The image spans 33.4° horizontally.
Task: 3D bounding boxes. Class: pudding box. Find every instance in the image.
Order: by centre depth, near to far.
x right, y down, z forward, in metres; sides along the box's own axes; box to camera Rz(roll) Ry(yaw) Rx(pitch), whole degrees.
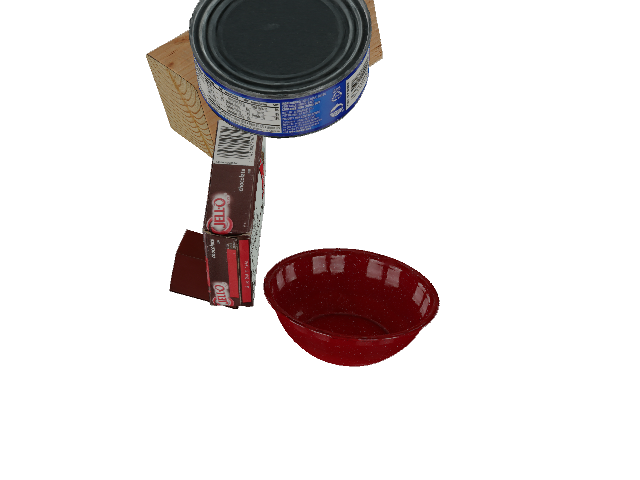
[{"bbox_3d":[-0.064,-0.020,0.801,0.039,0.113,0.090,5,-38,1],"label":"pudding box"}]

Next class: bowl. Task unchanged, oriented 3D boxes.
[{"bbox_3d":[0.026,0.068,0.986,0.162,0.055,0.162,4,28,-2],"label":"bowl"}]

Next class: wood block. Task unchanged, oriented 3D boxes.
[{"bbox_3d":[-0.050,-0.177,1.030,0.205,0.091,0.090,-35,46,-21],"label":"wood block"}]

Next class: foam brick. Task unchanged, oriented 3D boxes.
[{"bbox_3d":[-0.116,0.031,1.142,0.078,0.051,0.053,16,30,1],"label":"foam brick"}]

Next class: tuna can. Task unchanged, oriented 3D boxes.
[{"bbox_3d":[-0.018,-0.091,0.510,0.086,0.086,0.034,0,-33,1],"label":"tuna can"}]
